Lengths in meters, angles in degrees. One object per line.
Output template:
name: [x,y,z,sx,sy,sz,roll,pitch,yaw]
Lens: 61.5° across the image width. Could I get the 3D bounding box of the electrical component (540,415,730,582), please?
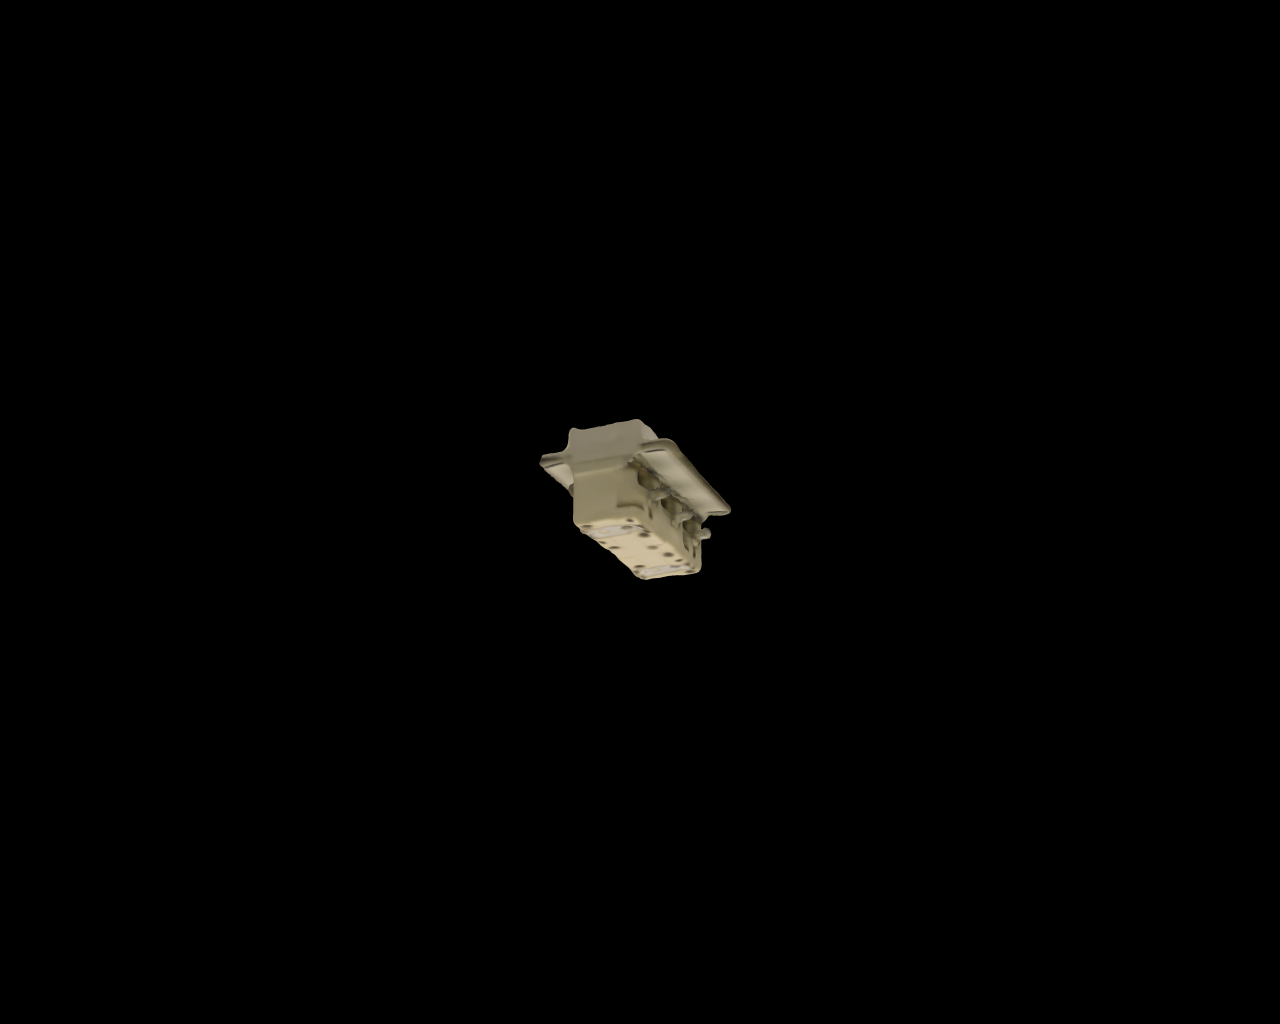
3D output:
electrical component: [0.001,-0.003,0.650,0.079,0.063,0.121,-7,-21,18]
